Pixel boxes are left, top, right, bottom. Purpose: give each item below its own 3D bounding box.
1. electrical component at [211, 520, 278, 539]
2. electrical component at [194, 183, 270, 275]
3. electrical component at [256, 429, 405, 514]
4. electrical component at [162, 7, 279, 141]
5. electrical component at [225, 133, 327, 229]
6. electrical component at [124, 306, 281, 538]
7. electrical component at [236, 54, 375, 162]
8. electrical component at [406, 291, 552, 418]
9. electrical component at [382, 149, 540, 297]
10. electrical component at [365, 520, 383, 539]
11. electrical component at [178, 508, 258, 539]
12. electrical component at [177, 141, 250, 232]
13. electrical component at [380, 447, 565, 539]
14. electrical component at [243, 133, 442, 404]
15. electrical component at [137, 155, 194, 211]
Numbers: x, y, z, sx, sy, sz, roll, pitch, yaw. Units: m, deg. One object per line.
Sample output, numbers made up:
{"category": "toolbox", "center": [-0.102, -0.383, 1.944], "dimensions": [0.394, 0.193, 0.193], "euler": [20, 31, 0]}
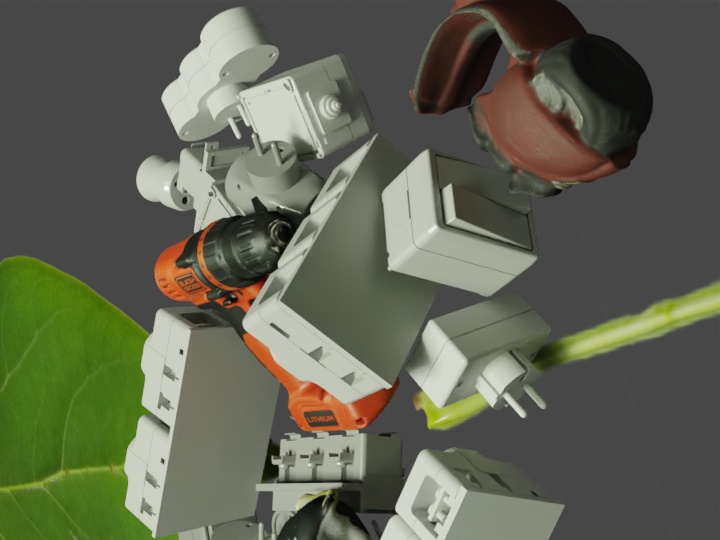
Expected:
{"category": "electrical component", "center": [-0.082, 0.258, 0.947], "dimensions": [0.138, 0.052, 0.073], "euler": [26, 121, 44]}
{"category": "electrical component", "center": [-0.093, -0.032, 0.891], "dimensions": [0.061, 0.061, 0.096], "euler": [52, 136, 26]}
{"category": "electrical component", "center": [-0.018, 0.162, 0.863], "dimensions": [0.121, 0.079, 0.063], "euler": [-15, 69, 52]}
{"category": "electrical component", "center": [-0.110, -0.144, 0.880], "dimensions": [0.138, 0.052, 0.073], "euler": [-42, 70, 49]}
{"category": "electrical component", "center": [-0.059, -0.064, 0.761], "dimensions": [0.077, 0.043, 0.079], "euler": [29, 152, 32]}
{"category": "electrical component", "center": [-0.135, 0.125, 0.932], "dimensions": [0.060, 0.105, 0.186], "euler": [26, 110, 43]}
{"category": "electrical component", "center": [-0.034, -0.118, 0.786], "dimensions": [0.096, 0.061, 0.061], "euler": [-1, 116, 57]}
{"category": "electrical component", "center": [0.088, 0.063, 0.686], "dimensions": [0.075, 0.083, 0.047], "euler": [49, 135, 28]}
{"category": "electrical component", "center": [0.070, -0.029, 0.674], "dimensions": [0.061, 0.096, 0.061], "euler": [-43, 42, 46]}
{"category": "electrical component", "center": [0.023, 0.234, 0.849], "dimensions": [0.138, 0.052, 0.073], "euler": [-46, 66, 48]}
{"category": "electrical component", "center": [-0.140, 0.217, 1.033], "dimensions": [0.061, 0.062, 0.096], "euler": [5, 106, 50]}
{"category": "electrical component", "center": [-0.127, -0.076, 0.934], "dimensions": [0.064, 0.042, 0.081], "euler": [42, 131, 39]}
{"category": "electrical component", "center": [0.058, 0.201, 0.723], "dimensions": [0.062, 0.089, 0.150], "euler": [38, 108, 54]}
{"category": "electrical component", "center": [0.000, 0.000, 0.702], "dimensions": [0.089, 0.150, 0.062], "euler": [38, 145, -14]}
{"category": "electrical component", "center": [-0.172, -0.080, 0.984], "dimensions": [0.055, 0.045, 0.045], "euler": [19, 117, 46]}
